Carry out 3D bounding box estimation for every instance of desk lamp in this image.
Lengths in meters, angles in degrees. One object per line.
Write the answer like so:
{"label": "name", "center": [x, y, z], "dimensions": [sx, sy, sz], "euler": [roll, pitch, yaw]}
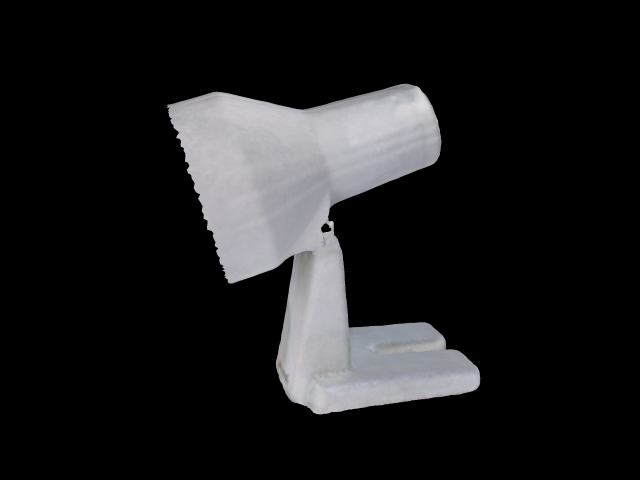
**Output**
{"label": "desk lamp", "center": [0.004, 0.001, 0.400], "dimensions": [0.203, 0.214, 0.117], "euler": [-4, 15, -14]}
